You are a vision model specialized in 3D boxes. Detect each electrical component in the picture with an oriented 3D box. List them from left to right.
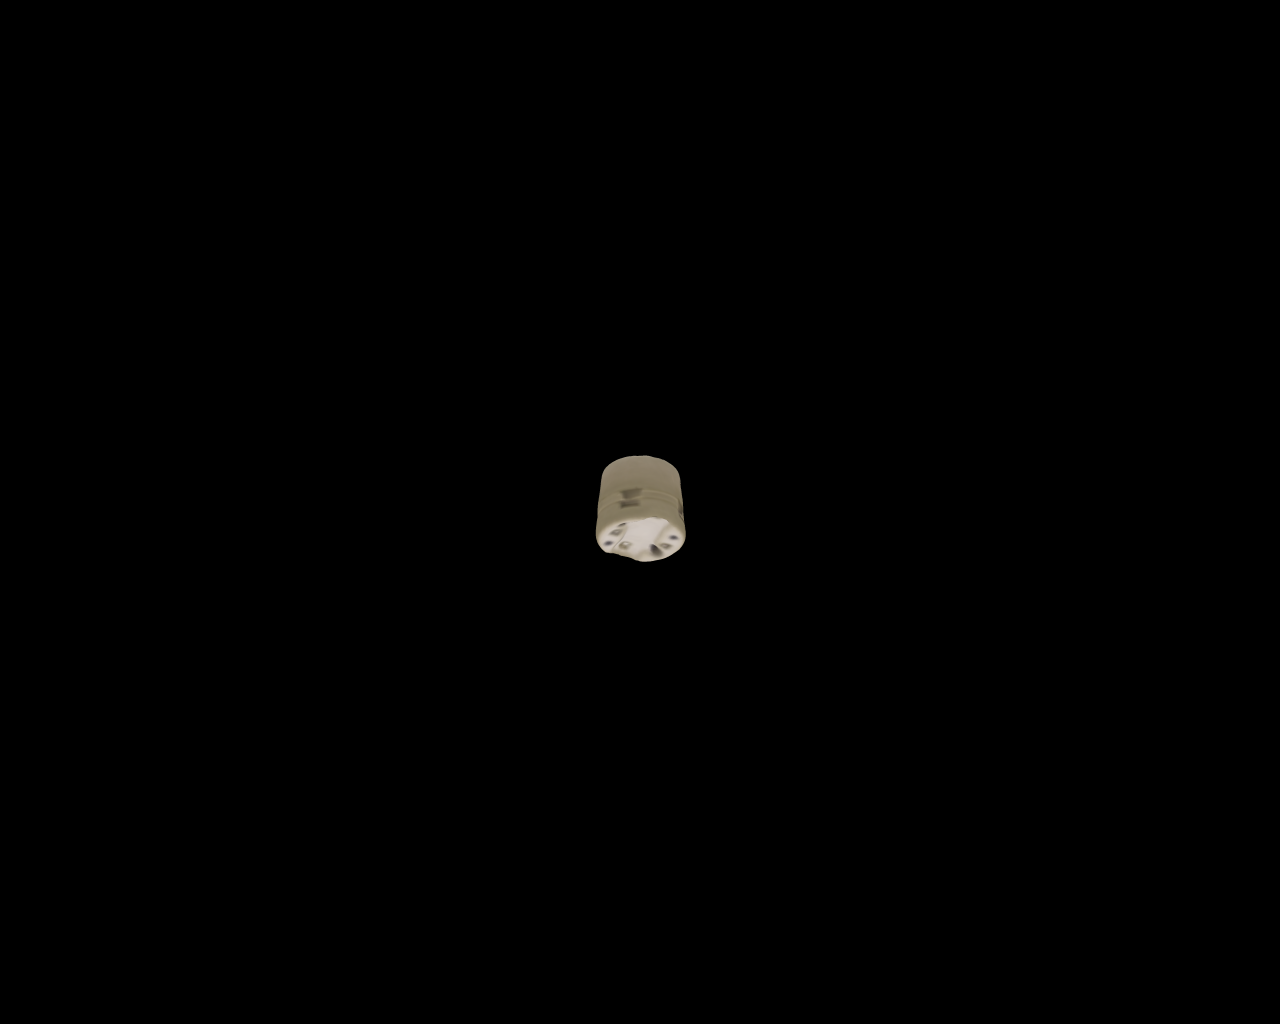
[{"bbox_3d":[0.001,-0.003,0.650,0.055,0.047,0.055,0,-30,0],"label":"electrical component"}]
